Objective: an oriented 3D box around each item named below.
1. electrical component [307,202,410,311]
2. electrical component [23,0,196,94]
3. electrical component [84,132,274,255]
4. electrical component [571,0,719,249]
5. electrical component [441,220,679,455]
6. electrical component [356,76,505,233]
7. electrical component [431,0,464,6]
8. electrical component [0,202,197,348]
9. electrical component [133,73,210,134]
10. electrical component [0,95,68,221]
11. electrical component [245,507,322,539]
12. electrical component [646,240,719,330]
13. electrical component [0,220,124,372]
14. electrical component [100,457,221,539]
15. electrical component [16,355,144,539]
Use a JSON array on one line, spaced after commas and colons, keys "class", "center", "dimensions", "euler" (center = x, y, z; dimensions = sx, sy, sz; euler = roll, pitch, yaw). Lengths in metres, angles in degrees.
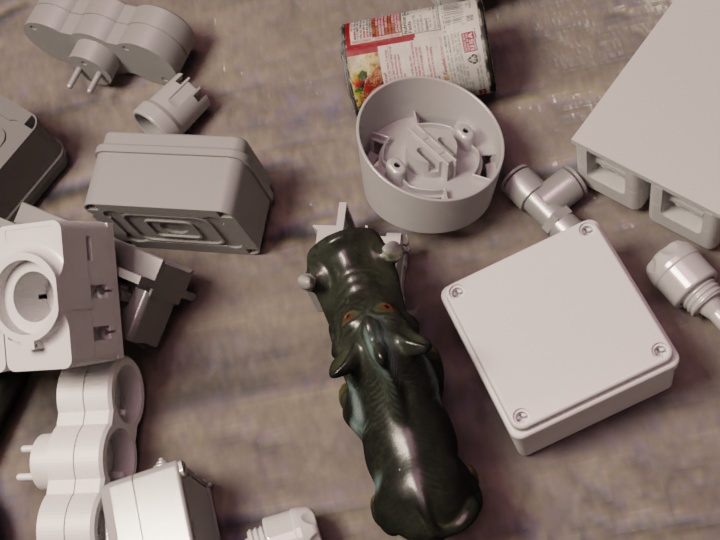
[{"class": "electrical component", "center": [0.000, 0.000, 0.722], "dimensions": [0.064, 0.042, 0.081], "euler": [2, 67, 10]}, {"class": "electrical component", "center": [-0.204, -0.170, 0.841], "dimensions": [0.138, 0.052, 0.073], "euler": [16, 70, 19]}, {"class": "electrical component", "center": [-0.125, -0.054, 0.755], "dimensions": [0.113, 0.078, 0.057], "euler": [4, 69, 15]}, {"class": "electrical component", "center": [0.237, -0.117, 0.710], "dimensions": [0.105, 0.060, 0.186], "euler": [32, 76, 24]}, {"class": "electrical component", "center": [0.122, 0.041, 0.666], "dimensions": [0.109, 0.056, 0.108], "euler": [-25, 63, 0]}, {"class": "electrical component", "center": [0.047, -0.076, 0.725], "dimensions": [0.099, 0.064, 0.099], "euler": [0, 49, 0]}, {"class": "electrical component", "center": [0.067, -0.230, 0.792], "dimensions": [0.051, 0.080, 0.080], "euler": [-30, 63, 4]}, {"class": "electrical component", "center": [-0.187, 0.005, 0.745], "dimensions": [0.121, 0.079, 0.063], "euler": [21, 87, 21]}, {"class": "electrical component", "center": [-0.141, -0.120, 0.811], "dimensions": [0.040, 0.040, 0.046], "euler": [33, 71, 24]}, {"class": "electrical component", "center": [-0.287, -0.072, 0.812], "dimensions": [0.078, 0.057, 0.113], "euler": [30, 75, 23]}, {"class": "electrical component", "center": [-0.054, 0.167, 0.656], "dimensions": [0.061, 0.035, 0.035], "euler": [-15, 63, -6]}, {"class": "electrical component", "center": [0.210, 0.012, 0.671], "dimensions": [0.035, 0.035, 0.061], "euler": [-35, 65, -4]}, {"class": "electrical component", "center": [-0.235, 0.020, 0.692], "dimensions": [0.150, 0.062, 0.089], "euler": [-5, 89, 23]}, {"class": "electrical component", "center": [-0.123, 0.163, 0.662], "dimensions": [0.061, 0.061, 0.096], "euler": [-19, 63, 4]}, {"class": "electrical component", "center": [-0.190, 0.124, 0.701], "dimensions": [0.074, 0.052, 0.138], "euler": [-5, 64, 14]}]
